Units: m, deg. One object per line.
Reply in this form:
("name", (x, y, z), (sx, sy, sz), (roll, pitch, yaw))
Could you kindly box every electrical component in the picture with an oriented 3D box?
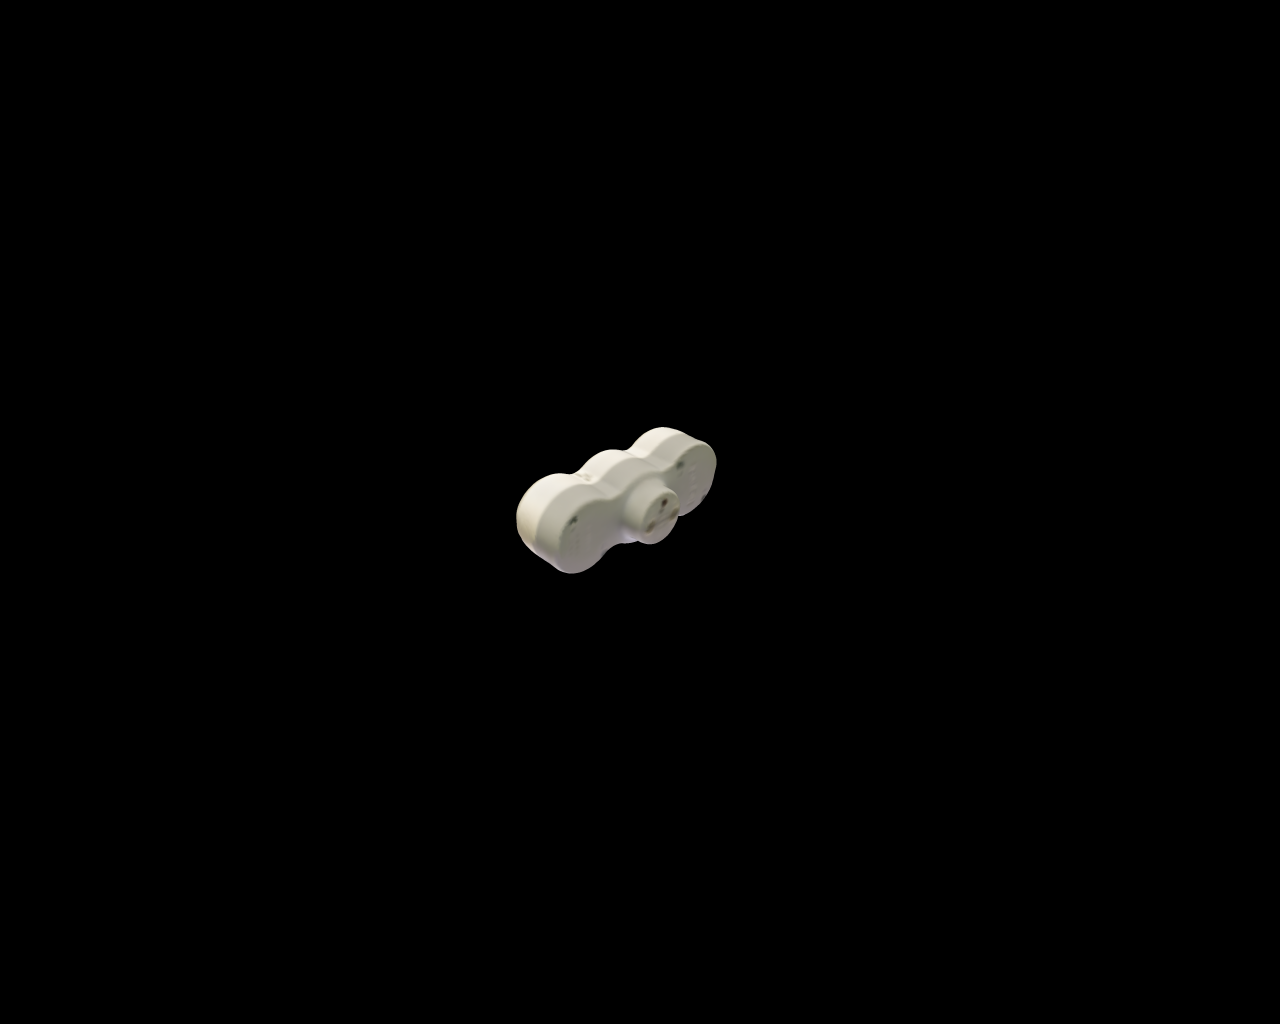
("electrical component", (0.001, -0.003, 0.650), (0.138, 0.052, 0.074), (-27, 42, -36))
